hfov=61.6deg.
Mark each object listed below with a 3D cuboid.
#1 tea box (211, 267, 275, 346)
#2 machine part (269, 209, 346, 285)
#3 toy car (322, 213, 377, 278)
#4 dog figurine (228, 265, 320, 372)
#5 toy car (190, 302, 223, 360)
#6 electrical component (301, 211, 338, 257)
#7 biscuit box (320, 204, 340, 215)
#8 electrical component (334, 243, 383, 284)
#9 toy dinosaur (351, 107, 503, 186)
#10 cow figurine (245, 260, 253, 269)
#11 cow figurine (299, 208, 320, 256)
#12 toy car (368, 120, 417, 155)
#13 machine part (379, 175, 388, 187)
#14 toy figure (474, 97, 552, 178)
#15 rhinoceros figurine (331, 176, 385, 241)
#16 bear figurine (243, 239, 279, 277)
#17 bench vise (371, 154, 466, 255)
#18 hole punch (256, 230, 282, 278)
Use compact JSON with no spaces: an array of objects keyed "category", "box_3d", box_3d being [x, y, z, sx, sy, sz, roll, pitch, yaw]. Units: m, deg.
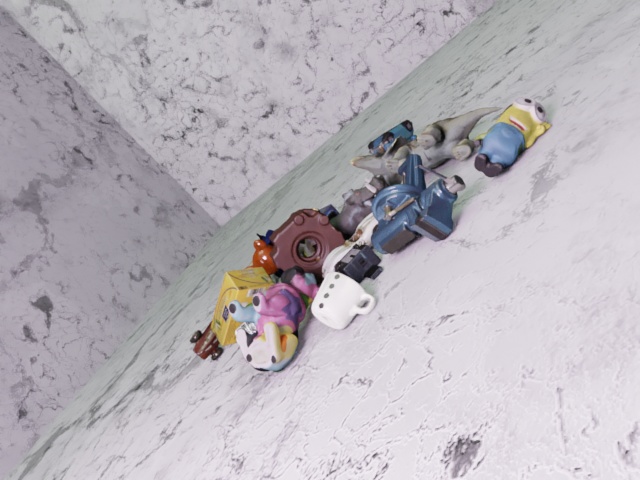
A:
[{"category":"tea box","box_3d":[-0.174,0.148,1.200,0.098,0.068,0.169,-4,-50,-37]},{"category":"machine part","box_3d":[-0.027,0.019,1.235,0.179,0.179,0.056,-44,16,-2]},{"category":"toy car","box_3d":[0.079,0.013,1.179,0.202,0.056,0.073,-44,13,-4]},{"category":"dog figurine","box_3d":[-0.059,0.151,1.079,0.108,0.191,0.219,-28,-13,40]},{"category":"toy car","box_3d":[-0.268,0.232,1.438,0.053,0.089,0.202,-38,12,40]},{"category":"electrical component","box_3d":[-0.003,-0.004,1.473,0.115,0.058,0.134,-33,16,44]},{"category":"biscuit box","box_3d":[-0.013,-0.045,1.622,0.063,0.059,0.203,-49,14,-29]},{"category":"electrical component","box_3d":[0.081,0.050,1.081,0.075,0.047,0.119,-45,12,-5]},{"category":"toy dinosaur","box_3d":[0.261,-0.218,1.260,0.405,0.131,0.192,-25,22,36]},{"category":"cow figurine","box_3d":[-0.211,0.123,1.633,0.195,0.085,0.127,-48,6,-10]},{"category":"cow figurine","box_3d":[-0.045,0.001,1.354,0.167,0.098,0.068,-43,19,-6]},{"category":"toy car","box_3d":[0.218,-0.269,1.543,0.109,0.103,0.162,-26,11,46]},{"category":"machine part","box_3d":[0.186,-0.165,1.465,0.084,0.039,0.139,-24,21,40]},{"category":"toy figure","box_3d":[0.344,-0.190,0.988,0.180,0.082,0.089,-50,17,-18]},{"category":"rhinoceros figurine","box_3d":[0.090,-0.068,1.284,0.190,0.112,0.073,-47,9,22]},{"category":"bear figurine","box_3d":[-0.166,0.082,1.457,0.195,0.120,0.132,-62,12,17]},{"category":"bench vise","box_3d":[0.179,-0.088,1.022,0.223,0.129,0.241,123,161,-44]},{"category":"hole punch","box_3d":[-0.114,0.028,1.554,0.092,0.142,0.116,-39,27,24]}]
